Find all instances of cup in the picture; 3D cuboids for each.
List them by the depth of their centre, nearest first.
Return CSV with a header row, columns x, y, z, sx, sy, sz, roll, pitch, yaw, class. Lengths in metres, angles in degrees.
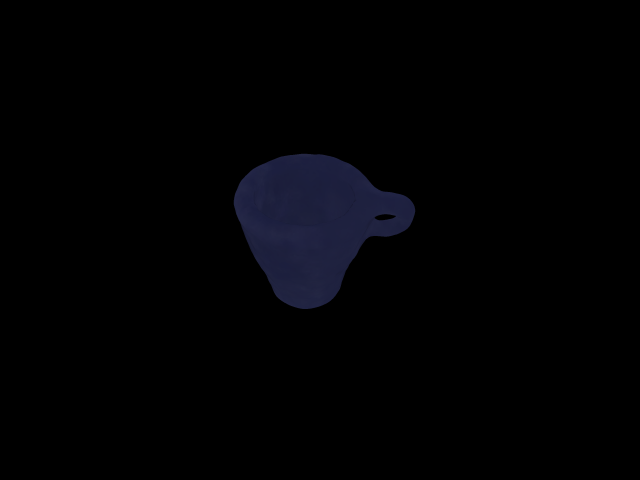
x,y,z,sx,sy,sz,roll,pitch,yaw,class
0.004,0.001,0.400,0.117,0.095,0.091,2,43,2,cup
